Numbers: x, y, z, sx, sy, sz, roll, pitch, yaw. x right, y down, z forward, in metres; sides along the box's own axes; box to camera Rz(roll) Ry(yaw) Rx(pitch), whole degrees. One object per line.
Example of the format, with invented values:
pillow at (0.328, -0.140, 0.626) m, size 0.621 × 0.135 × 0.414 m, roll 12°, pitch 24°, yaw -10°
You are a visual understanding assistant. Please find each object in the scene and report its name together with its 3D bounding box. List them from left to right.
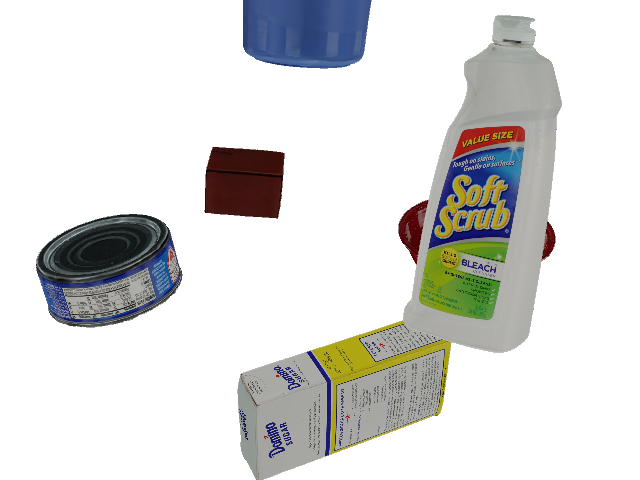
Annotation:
tuna can at (-0.131, 0.017, 0.662) m, size 0.086 × 0.034 × 0.086 m, roll -9°, pitch 27°, yaw 4°
foam brick at (-0.077, -0.060, 1.090) m, size 0.078 × 0.051 × 0.053 m, roll 5°, pitch 31°, yaw 0°
pitcher at (0.000, -0.271, 0.899) m, size 0.145 × 0.243 × 0.149 m, roll 7°, pitch 18°, yaw 7°
sugar box at (0.019, 0.127, 0.882) m, size 0.176 × 0.093 × 0.048 m, roll -14°, pitch 40°, yaw -19°
bowl at (0.161, 0.012, 1.114) m, size 0.162 × 0.055 × 0.162 m, roll 0°, pitch 31°, yaw 0°
bleach bottle at (0.127, -0.046, 0.821) m, size 0.103 × 0.251 × 0.067 m, roll 15°, pitch 21°, yaw 31°
